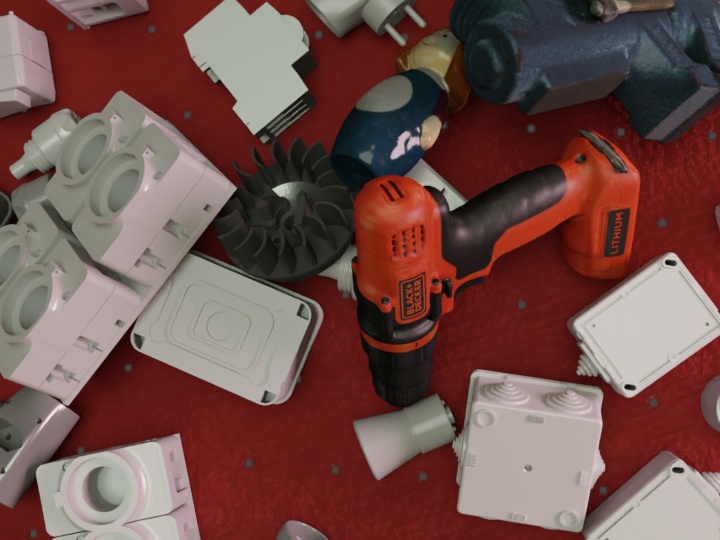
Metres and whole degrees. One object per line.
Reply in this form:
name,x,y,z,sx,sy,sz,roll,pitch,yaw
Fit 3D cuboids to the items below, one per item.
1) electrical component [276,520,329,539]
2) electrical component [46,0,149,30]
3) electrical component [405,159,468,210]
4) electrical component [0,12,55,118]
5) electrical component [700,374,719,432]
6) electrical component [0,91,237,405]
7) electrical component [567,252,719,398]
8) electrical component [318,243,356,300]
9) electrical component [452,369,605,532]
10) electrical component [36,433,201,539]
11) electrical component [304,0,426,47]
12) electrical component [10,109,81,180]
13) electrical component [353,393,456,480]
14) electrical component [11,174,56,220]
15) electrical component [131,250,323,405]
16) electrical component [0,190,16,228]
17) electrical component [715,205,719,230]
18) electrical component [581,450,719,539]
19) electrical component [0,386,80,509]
electrical component,-0.046,0.203,0.745,0.040,0.040,0.046,30,97,7
electrical component,-0.201,-0.278,0.752,0.060,0.105,0.186,-13,86,5
electrical component,0.047,-0.039,0.728,0.083,0.076,0.047,43,92,6
electrical component,-0.277,-0.140,0.775,0.096,0.062,0.061,-10,86,5
electrical component,0.252,0.089,0.698,0.043,0.081,0.043,0,87,6
electrical component,-0.184,-0.019,0.728,0.186,0.060,0.105,-52,47,5
electrical component,0.183,0.040,0.717,0.096,0.061,0.061,-36,84,3
electrical component,0.000,0.000,0.748,0.062,0.043,0.043,10,88,7
electrical component,0.111,0.121,0.713,0.100,0.048,0.099,8,109,6
electrical component,-0.161,0.198,0.745,0.089,0.062,0.150,-12,86,5
electrical component,0.012,-0.192,0.756,0.077,0.044,0.079,-42,84,2
electrical component,-0.227,-0.088,0.781,0.061,0.035,0.035,-35,84,5
electrical component,0.033,0.112,0.740,0.065,0.044,0.044,-23,85,-1
electrical component,-0.219,-0.054,0.778,0.061,0.035,0.035,-25,85,2
electrical component,-0.091,0.039,0.748,0.113,0.057,0.078,23,90,7
electrical component,-0.317,-0.046,0.775,0.113,0.057,0.078,33,92,8
electrical component,0.273,-0.034,0.720,0.055,0.045,0.045,-21,85,5
electrical component,0.201,0.164,0.709,0.096,0.061,0.061,-42,84,3
electrical component,-0.252,0.117,0.765,0.079,0.043,0.077,24,71,30
